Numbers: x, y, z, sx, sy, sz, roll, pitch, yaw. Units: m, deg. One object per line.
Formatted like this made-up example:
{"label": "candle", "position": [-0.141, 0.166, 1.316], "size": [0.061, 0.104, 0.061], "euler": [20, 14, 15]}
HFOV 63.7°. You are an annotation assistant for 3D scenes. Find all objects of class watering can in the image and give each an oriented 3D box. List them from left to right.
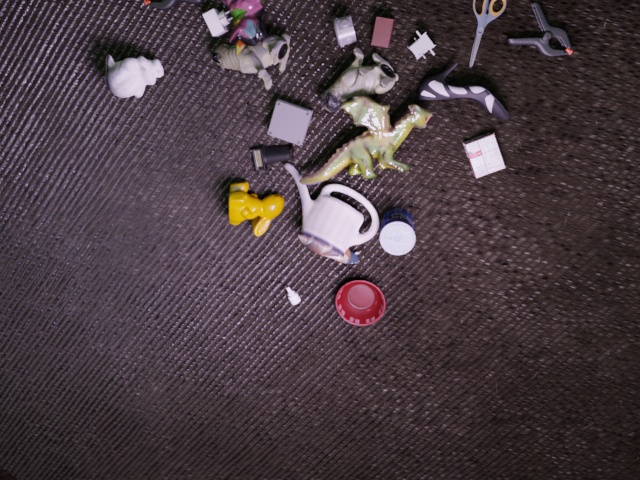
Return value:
{"label": "watering can", "position": [0.005, -0.079, 1.563], "size": [0.348, 0.103, 0.226], "euler": [28, 79, 5]}

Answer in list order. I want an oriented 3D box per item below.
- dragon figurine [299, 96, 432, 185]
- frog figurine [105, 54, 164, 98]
{"label": "dragon figurine", "position": [0.119, -0.292, 1.464], "size": [0.410, 0.124, 0.239], "euler": [-10, 113, 5]}
{"label": "frog figurine", "position": [-0.549, -0.483, 1.533], "size": [0.159, 0.126, 0.134], "euler": [5, 142, -2]}
